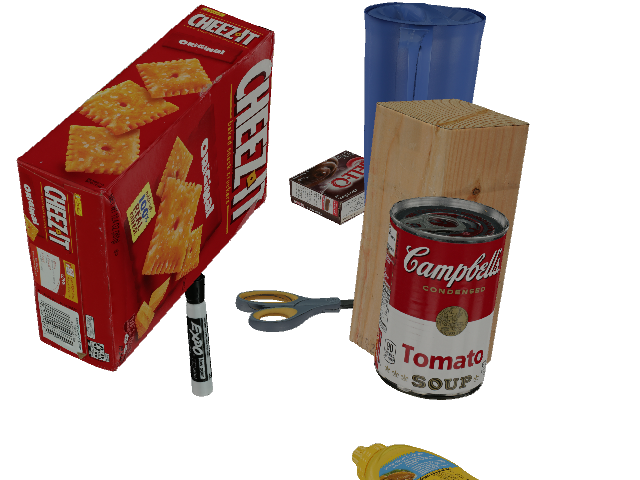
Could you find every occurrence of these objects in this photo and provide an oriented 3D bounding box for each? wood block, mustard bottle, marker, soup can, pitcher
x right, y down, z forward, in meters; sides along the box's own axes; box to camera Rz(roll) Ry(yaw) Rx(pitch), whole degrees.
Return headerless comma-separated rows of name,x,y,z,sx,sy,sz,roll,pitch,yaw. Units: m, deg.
wood block,0.094,-0.003,0.868,0.090,0.206,0.090,-7,23,-34
mustard bottle,0.096,0.233,0.971,0.096,0.058,0.192,-15,24,-36
marker,-0.107,0.081,0.935,0.020,0.121,0.020,-1,25,0
soup can,0.069,0.033,0.624,0.068,0.102,0.068,4,21,-2
pitcher,0.107,-0.140,1.201,0.149,0.243,0.145,-12,26,-30

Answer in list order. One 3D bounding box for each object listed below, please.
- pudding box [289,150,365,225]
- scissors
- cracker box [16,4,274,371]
pudding box,0.030,-0.069,1.361,0.090,0.039,0.113,25,42,36
scissors,0.004,0.079,1.186,0.202,0.016,0.096,3,22,2
cracker box,-0.110,-0.039,0.738,0.072,0.164,0.213,22,45,16
